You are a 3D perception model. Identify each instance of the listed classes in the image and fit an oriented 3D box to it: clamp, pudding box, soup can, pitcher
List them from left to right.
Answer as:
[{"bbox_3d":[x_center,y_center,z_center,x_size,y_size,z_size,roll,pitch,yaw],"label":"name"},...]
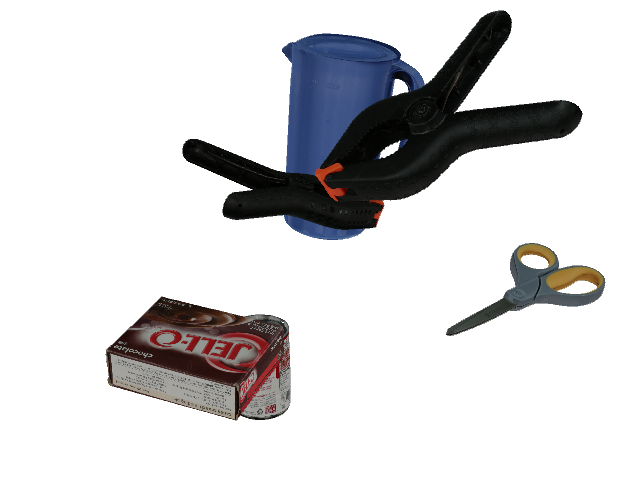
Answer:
[{"bbox_3d":[-0.096,0.090,0.831,0.114,0.039,0.090,10,27,18],"label":"pudding box"},{"bbox_3d":[-0.068,0.145,1.222,0.068,0.102,0.068,-1,23,0],"label":"soup can"},{"bbox_3d":[-0.028,-0.042,1.063,0.209,0.036,0.165,14,20,-20],"label":"clamp"},{"bbox_3d":[0.028,-0.126,1.324,0.144,0.243,0.149,-4,25,-22],"label":"pitcher"},{"bbox_3d":[0.081,-0.071,0.693,0.039,0.171,0.120,49,5,-41],"label":"clamp"}]

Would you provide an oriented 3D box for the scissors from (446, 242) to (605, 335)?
[{"bbox_3d":[0.167,0.040,0.950,0.201,0.016,0.096,-8,36,-31],"label":"scissors"}]
